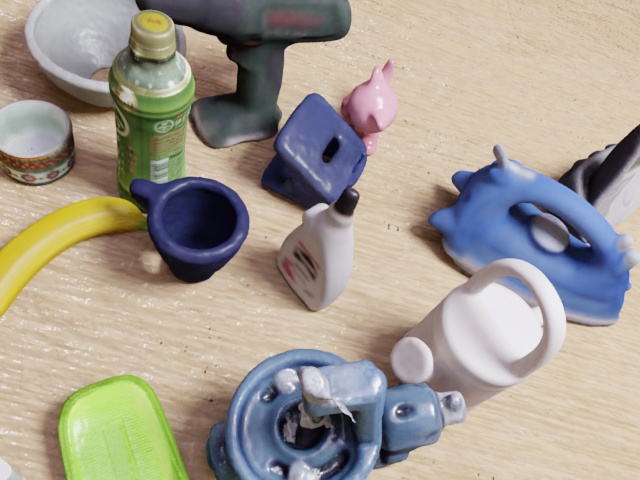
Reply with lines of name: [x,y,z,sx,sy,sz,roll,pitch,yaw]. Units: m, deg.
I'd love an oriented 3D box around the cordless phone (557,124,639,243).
cordless phone: [0.378,-0.089,0.702,0.148,0.185,0.094,-29,71,-29]

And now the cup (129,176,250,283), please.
cup: [-0.131,-0.005,0.549,0.117,0.095,0.092,29,56,1]

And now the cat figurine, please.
cat figurine: [0.065,-0.168,0.694,0.067,0.117,0.128,26,56,0]

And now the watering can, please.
watering can: [0.143,0.091,0.516,0.101,0.194,0.173,45,58,12]

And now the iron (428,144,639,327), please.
iron: [0.261,-0.003,0.641,0.258,0.141,0.119,32,56,3]

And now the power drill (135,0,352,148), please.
power drill: [-0.083,-0.196,0.611,0.230,0.208,0.075,-19,67,-26]

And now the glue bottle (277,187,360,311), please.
glue bottle: [0.005,0.002,0.539,0.037,0.173,0.078,-34,74,-30]

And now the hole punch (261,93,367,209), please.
hole punch: [0.001,-0.097,0.648,0.101,0.091,0.109,29,56,1]

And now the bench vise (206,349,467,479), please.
bench vise: [0.023,0.124,0.443,0.208,0.219,0.121,-19,67,-26]

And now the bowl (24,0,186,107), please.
bowl: [-0.238,-0.208,0.651,0.168,0.074,0.167,8,58,-12]
